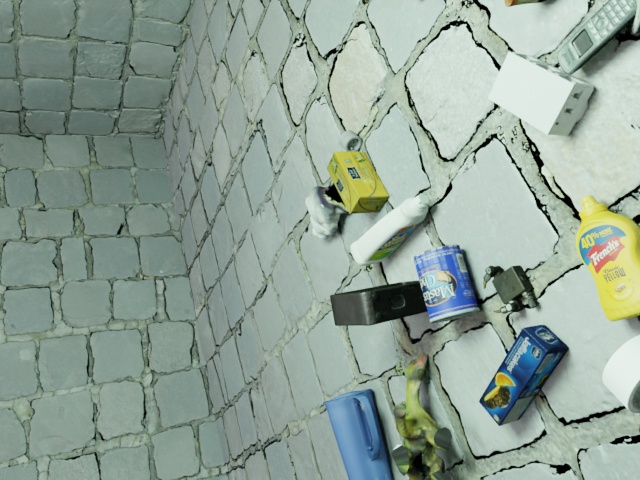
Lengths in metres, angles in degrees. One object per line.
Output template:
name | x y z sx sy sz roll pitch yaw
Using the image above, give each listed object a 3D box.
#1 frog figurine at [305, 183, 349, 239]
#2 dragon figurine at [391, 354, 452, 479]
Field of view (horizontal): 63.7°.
frog figurine | 0.005 -0.075 1.500 0.139 0.123 0.156 51 125 19
dragon figurine | 0.215 0.467 1.145 0.241 0.122 0.413 55 -141 -80
